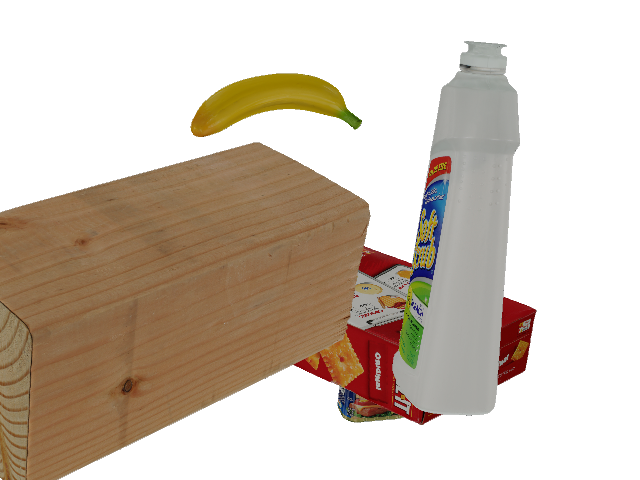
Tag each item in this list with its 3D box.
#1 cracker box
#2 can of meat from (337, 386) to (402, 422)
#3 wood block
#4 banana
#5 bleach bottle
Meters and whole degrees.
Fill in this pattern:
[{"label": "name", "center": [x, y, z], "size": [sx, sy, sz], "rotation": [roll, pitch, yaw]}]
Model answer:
[{"label": "cracker box", "center": [0.060, 0.079, 0.976], "size": [0.214, 0.072, 0.163], "rotation": [21, 26, 38]}, {"label": "can of meat", "center": [0.074, 0.182, 1.364], "size": [0.102, 0.084, 0.057], "rotation": [-2, 24, -17]}, {"label": "wood block", "center": [-0.080, 0.027, 0.524], "size": [0.090, 0.091, 0.205], "rotation": [31, 34, 33]}, {"label": "banana", "center": [-0.050, -0.142, 1.100], "size": [0.197, 0.037, 0.070], "rotation": [-8, 48, -29]}, {"label": "bleach bottle", "center": [0.099, -0.012, 0.745], "size": [0.068, 0.251, 0.102], "rotation": [3, 13, -7]}]
